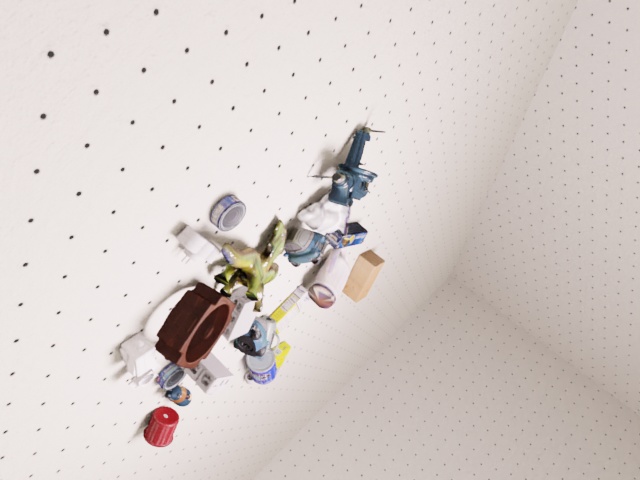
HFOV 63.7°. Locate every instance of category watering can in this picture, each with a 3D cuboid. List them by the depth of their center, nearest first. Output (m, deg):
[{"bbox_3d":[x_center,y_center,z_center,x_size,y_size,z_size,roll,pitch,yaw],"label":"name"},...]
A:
[{"bbox_3d":[0.047,0.156,1.896,0.340,0.104,0.229,85,30,-56],"label":"watering can"}]

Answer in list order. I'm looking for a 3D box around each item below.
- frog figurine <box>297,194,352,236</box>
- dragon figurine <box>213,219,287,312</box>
[{"bbox_3d":[0.005,-0.078,1.543,0.159,0.125,0.134,0,145,-16],"label":"frog figurine"},{"bbox_3d":[-0.168,0.042,1.389,0.401,0.122,0.248,94,21,-58],"label":"dragon figurine"}]
